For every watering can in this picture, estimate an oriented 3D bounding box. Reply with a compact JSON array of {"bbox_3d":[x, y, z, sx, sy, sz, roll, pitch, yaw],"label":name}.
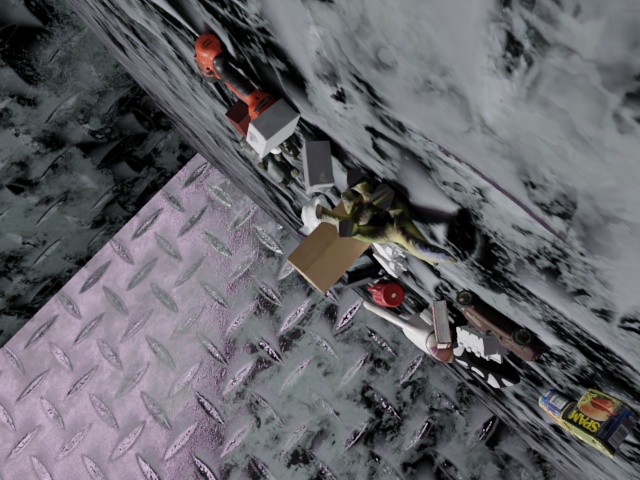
[{"bbox_3d":[0.310,0.281,1.605,0.345,0.104,0.226,23,-177,-26],"label":"watering can"}]

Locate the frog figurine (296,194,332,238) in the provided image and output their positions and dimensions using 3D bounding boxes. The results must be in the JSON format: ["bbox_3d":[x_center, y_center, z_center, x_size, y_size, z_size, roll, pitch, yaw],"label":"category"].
[{"bbox_3d":[0.004,-0.074,1.475,0.140,0.123,0.156,48,142,39],"label":"frog figurine"}]

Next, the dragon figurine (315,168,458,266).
[{"bbox_3d":[0.147,-0.016,0.968,0.240,0.121,0.416,25,-170,-43],"label":"dragon figurine"}]
